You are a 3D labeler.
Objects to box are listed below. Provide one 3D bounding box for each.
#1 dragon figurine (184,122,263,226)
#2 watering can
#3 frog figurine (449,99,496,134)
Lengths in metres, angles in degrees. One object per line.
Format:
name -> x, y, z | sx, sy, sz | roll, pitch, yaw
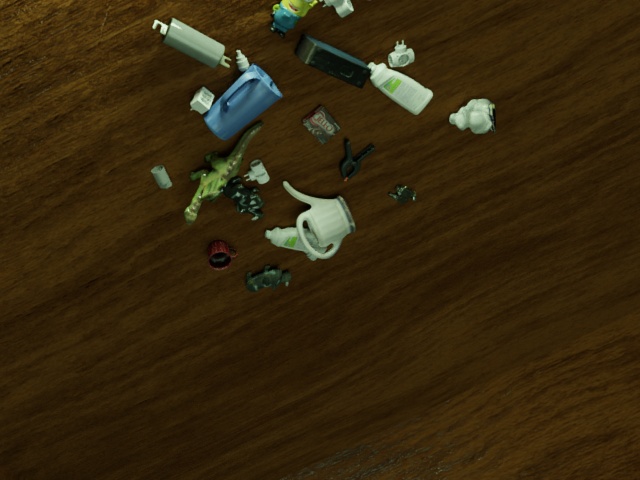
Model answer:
dragon figurine -> -0.321, -0.208, 1.698 | 0.121, 0.248, 0.406 | 35, 111, -29
watering can -> 0.006, -0.098, 1.957 | 0.226, 0.105, 0.343 | -26, 108, -14
frog figurine -> 0.567, -0.455, 1.915 | 0.159, 0.125, 0.135 | -1, 145, 28
